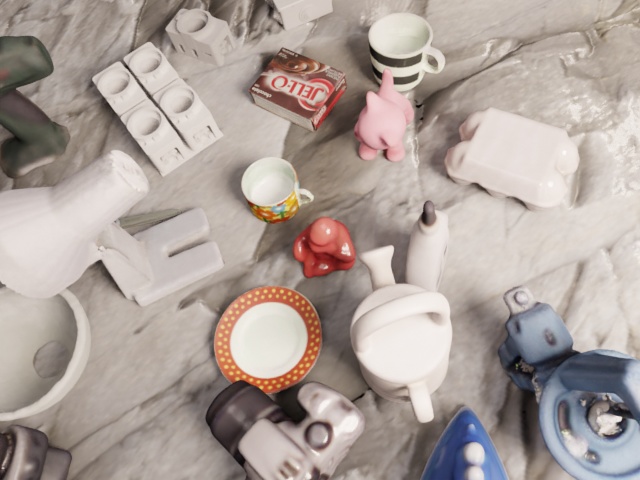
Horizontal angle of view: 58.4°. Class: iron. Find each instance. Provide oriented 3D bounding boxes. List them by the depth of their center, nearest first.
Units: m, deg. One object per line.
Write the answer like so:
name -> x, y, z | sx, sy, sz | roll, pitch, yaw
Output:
iron -> 0.131, 0.268, 0.507 | 0.118, 0.142, 0.258 | 2, 65, 10

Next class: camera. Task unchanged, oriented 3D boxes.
camera -> -0.045, 0.196, 0.593 | 0.136, 0.101, 0.143 | 37, 75, 23

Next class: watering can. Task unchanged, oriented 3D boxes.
watering can -> 0.076, 0.089, 0.572 | 0.101, 0.194, 0.172 | -36, 64, -8

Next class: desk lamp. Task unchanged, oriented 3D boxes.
desk lamp -> -0.246, -0.008, 0.660 | 0.203, 0.214, 0.117 | -26, 63, -3

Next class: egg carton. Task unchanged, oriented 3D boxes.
egg carton -> 0.236, -0.099, 0.707 | 0.150, 0.069, 0.107 | 22, 70, 18

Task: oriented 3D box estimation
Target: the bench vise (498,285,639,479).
bench vise -> 0.229, 0.131, 0.513 | 0.121, 0.220, 0.207 | -44, 66, -12

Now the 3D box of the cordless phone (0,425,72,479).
cordless phone -> -0.344, 0.254, 0.567 | 0.094, 0.185, 0.147 | -4, 64, 8

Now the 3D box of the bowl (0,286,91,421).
bowl -> -0.342, 0.136, 0.685 | 0.167, 0.075, 0.167 | -4, 64, 8

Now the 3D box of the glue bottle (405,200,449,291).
glue bottle -> 0.117, 0.003, 0.619 | 0.037, 0.173, 0.078 | 16, 68, 16

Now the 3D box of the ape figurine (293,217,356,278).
ape figurine -> 0.006, 0.002, 0.683 | 0.077, 0.092, 0.076 | 26, 71, 20

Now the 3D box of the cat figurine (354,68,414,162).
cat figurine -> 0.081, -0.159, 0.733 | 0.067, 0.118, 0.128 | 6, 66, 12

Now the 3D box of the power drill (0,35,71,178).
power drill -> -0.453, -0.177, 0.778 | 0.229, 0.209, 0.075 | -28, 63, -4
